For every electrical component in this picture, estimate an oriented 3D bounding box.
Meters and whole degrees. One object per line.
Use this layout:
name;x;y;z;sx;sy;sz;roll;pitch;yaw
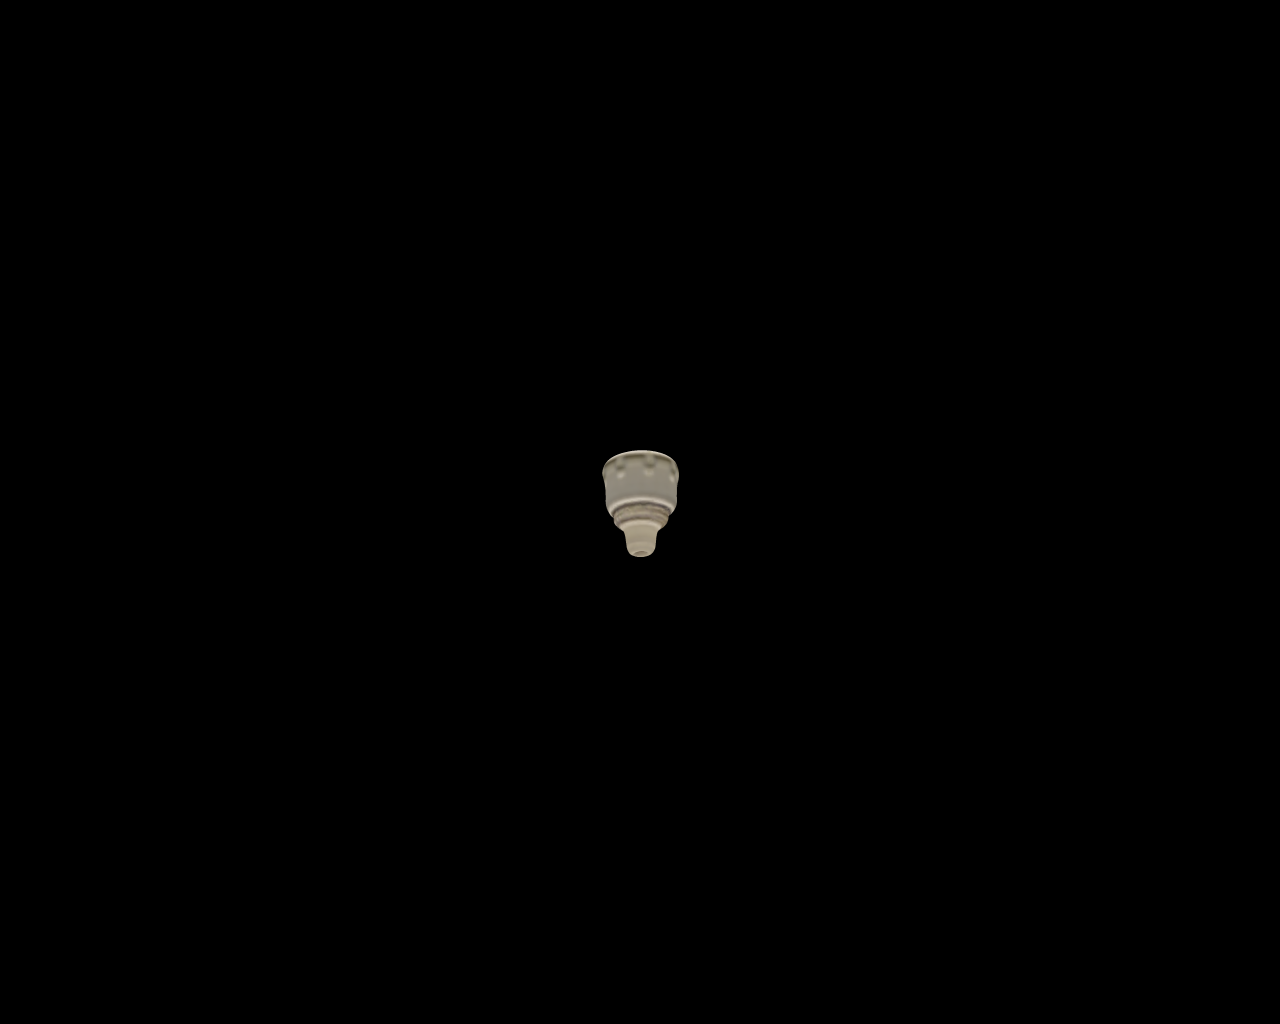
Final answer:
electrical component;0.001;-0.003;0.650;0.048;0.062;0.048;0;-21;0
